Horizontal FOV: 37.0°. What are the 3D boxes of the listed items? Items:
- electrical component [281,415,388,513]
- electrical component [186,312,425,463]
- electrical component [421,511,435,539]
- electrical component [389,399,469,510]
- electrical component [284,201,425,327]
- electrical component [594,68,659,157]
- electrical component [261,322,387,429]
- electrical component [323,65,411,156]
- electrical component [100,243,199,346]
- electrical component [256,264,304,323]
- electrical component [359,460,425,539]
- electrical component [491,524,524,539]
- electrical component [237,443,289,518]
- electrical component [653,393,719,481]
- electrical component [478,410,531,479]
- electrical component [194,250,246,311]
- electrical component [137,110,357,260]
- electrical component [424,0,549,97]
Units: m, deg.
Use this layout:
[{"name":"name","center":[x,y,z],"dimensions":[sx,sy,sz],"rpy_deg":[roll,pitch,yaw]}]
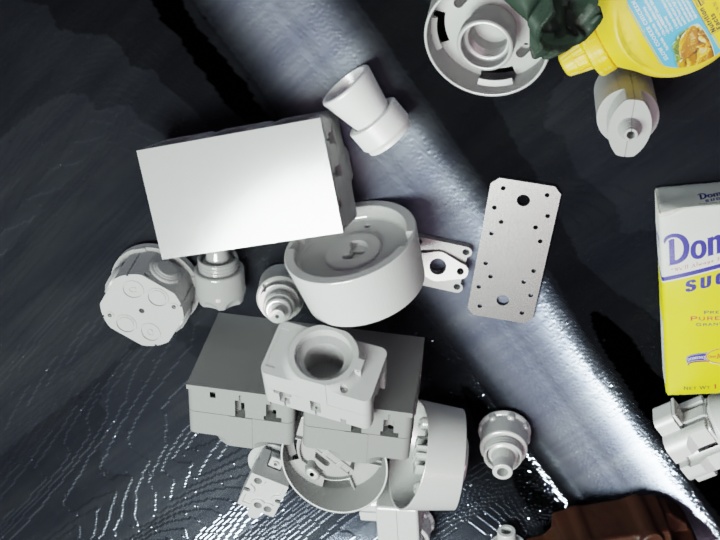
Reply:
[{"name":"electrical component","center":[-0.022,0.165,0.986],"dimensions":[0.099,0.064,0.099],"rpy_deg":[2,116,3]},{"name":"electrical component","center":[-0.044,0.101,0.927],"dimensions":[0.186,0.105,0.060],"rpy_deg":[7,123,6]},{"name":"electrical component","center":[0.046,0.260,1.037],"dimensions":[0.048,0.062,0.048],"rpy_deg":[4,123,7]},{"name":"electrical component","center":[0.062,0.166,0.957],"dimensions":[0.064,0.099,0.099],"rpy_deg":[6,123,-1]},{"name":"electrical component","center":[0.000,0.000,0.858],"dimensions":[0.108,0.108,0.060],"rpy_deg":[-9,126,15]},{"name":"electrical component","center":[0.191,-0.113,0.767],"dimensions":[0.043,0.081,0.043],"rpy_deg":[4,122,7]},{"name":"electrical component","center":[-0.028,0.081,0.847],"dimensions":[0.089,0.050,0.055],"rpy_deg":[15,147,11]},{"name":"electrical component","center":[0.006,-0.120,0.815],"dimensions":[0.045,0.045,0.055],"rpy_deg":[-32,113,26]},{"name":"electrical component","center":[-0.182,0.022,0.933],"dimensions":[0.080,0.051,0.080],"rpy_deg":[4,122,7]},{"name":"electrical component","center":[-0.067,0.024,0.903],"dimensions":[0.040,0.078,0.040],"rpy_deg":[0,111,0]},{"name":"electrical component","center":[0.021,0.218,1.013],"dimensions":[0.077,0.065,0.047],"rpy_deg":[1,122,10]},{"name":"electrical component","center":[0.143,0.275,1.042],"dimensions":[0.043,0.043,0.062],"rpy_deg":[-1,120,10]},{"name":"electrical component","center":[-0.087,0.194,1.023],"dimensions":[0.048,0.055,0.066],"rpy_deg":[22,123,-5]},{"name":"electrical component","center":[0.297,0.140,0.923],"dimensions":[0.057,0.058,0.078],"rpy_deg":[-30,112,28]},{"name":"electrical component","center":[0.128,0.159,0.960],"dimensions":[0.048,0.062,0.048],"rpy_deg":[4,122,7]},{"name":"electrical component","center":[-0.120,-0.001,0.913],"dimensions":[0.043,0.043,0.062],"rpy_deg":[4,121,7]},{"name":"electrical component","center":[-0.086,-0.067,0.846],"dimensions":[0.150,0.061,0.089],"rpy_deg":[-8,102,14]},{"name":"electrical component","center":[0.096,-0.176,0.768],"dimensions":[0.099,0.064,0.099],"rpy_deg":[11,135,12]}]
